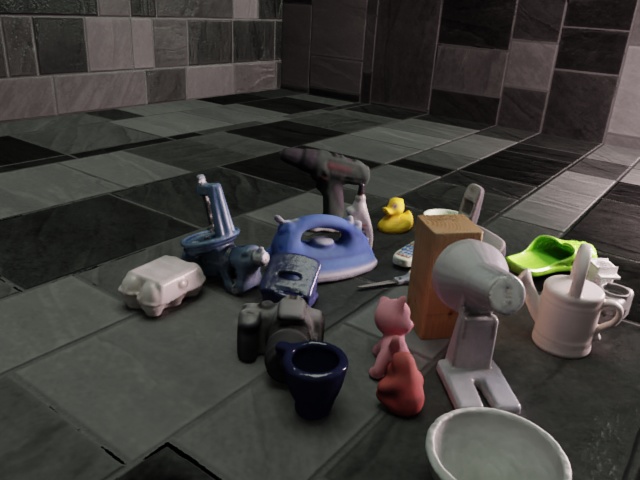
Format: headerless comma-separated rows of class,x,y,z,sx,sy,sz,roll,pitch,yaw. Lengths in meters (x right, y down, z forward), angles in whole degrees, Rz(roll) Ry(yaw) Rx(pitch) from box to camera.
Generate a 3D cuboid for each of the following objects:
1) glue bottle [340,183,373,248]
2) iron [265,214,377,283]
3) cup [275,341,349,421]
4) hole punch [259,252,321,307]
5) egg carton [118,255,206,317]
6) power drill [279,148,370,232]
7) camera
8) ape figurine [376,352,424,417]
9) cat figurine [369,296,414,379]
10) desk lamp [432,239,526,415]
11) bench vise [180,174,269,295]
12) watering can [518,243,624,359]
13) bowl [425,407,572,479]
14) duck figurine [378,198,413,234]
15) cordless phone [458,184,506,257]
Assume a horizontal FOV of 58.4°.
glue bottle,0.088,-0.049,1.321,0.078,0.173,0.037,-3,24,-15
iron,0.011,0.004,1.224,0.259,0.141,0.118,-6,24,-21
cup,-0.019,0.200,0.812,0.117,0.095,0.092,19,27,33
hole punch,-0.054,0.083,1.092,0.108,0.091,0.101,8,23,11
egg carton,-0.294,0.084,1.081,0.107,0.069,0.151,16,26,27
power drill,0.009,-0.128,1.453,0.230,0.208,0.075,0,23,-8
camera,-0.065,0.154,0.908,0.143,0.101,0.137,3,23,0
ape figurine,0.120,0.202,0.831,0.078,0.092,0.076,-4,24,-17
cat figurine,0.119,0.148,0.928,0.067,0.118,0.128,5,23,5
desk lamp,0.247,0.123,0.881,0.118,0.214,0.203,1,23,-6
bench vise,-0.185,-0.016,1.142,0.207,0.220,0.122,9,23,13
watering can,0.430,0.097,0.995,0.172,0.194,0.101,5,23,3
bowl,0.204,0.280,0.681,0.167,0.075,0.167,3,23,-1
duck figurine,0.201,-0.069,1.500,0.105,0.086,0.077,-12,27,-33
cordless phone,0.353,-0.024,1.284,0.094,0.185,0.147,-9,26,-26
